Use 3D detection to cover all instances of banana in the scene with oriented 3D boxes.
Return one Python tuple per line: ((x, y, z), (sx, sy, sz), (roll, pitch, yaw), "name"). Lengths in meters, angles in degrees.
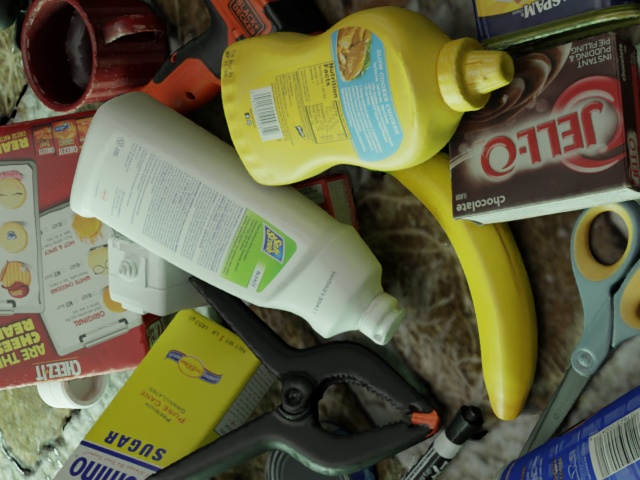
((0.100, 0.017, 0.686), (0.070, 0.037, 0.198), (-36, 76, 49), "banana")

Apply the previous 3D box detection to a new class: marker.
((0.078, 0.157, 0.747), (0.020, 0.020, 0.121), (47, 125, 22), "marker")

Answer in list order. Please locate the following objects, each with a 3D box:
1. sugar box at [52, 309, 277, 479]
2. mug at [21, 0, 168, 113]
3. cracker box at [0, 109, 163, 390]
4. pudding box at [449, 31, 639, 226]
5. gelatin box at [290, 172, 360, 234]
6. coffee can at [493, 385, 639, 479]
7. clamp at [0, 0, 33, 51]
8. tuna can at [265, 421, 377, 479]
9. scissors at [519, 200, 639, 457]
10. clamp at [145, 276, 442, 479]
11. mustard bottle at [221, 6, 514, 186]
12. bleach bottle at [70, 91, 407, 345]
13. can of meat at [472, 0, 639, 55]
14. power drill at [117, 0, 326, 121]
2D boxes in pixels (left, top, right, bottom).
((-0.119, 0.145, 0.822), (0.093, 0.176, 0.048), (25, 160, 33), "sugar box")
((-0.167, -0.153, 0.838), (0.117, 0.081, 0.093), (-19, 88, 41), "mug")
((-0.229, 0.008, 0.891), (0.164, 0.072, 0.214), (-9, 95, 7), "cracker box")
((0.130, -0.061, 0.621), (0.114, 0.039, 0.090), (-12, 73, 39), "pudding box")
((-0.005, 0.001, 0.773), (0.073, 0.030, 0.089), (-11, 94, 42), "gelatin box")
((0.180, 0.142, 0.602), (0.141, 0.102, 0.103), (-43, 72, 37), "coffee can")
((-0.234, -0.236, 0.878), (0.120, 0.039, 0.171), (144, 141, -78), "clamp")
((0.001, 0.181, 0.806), (0.086, 0.033, 0.086), (10, 106, 38), "tuna can")
((0.158, 0.053, 0.658), (0.096, 0.016, 0.202), (54, 128, 19), "scissors")
((-0.019, 0.104, 0.762), (0.210, 0.036, 0.164), (0, 74, 13), "clamp")
((0.028, -0.089, 0.641), (0.192, 0.058, 0.096), (-4, 103, 40), "mustard bottle")
((-0.054, -0.002, 0.739), (0.251, 0.068, 0.103), (33, 123, 16), "bleach bottle")
((0.132, -0.156, 0.605), (0.102, 0.057, 0.084), (-8, 93, 41), "can of meat")
((-0.061, -0.101, 0.780), (0.188, 0.057, 0.184), (-41, 76, 36), "power drill")
